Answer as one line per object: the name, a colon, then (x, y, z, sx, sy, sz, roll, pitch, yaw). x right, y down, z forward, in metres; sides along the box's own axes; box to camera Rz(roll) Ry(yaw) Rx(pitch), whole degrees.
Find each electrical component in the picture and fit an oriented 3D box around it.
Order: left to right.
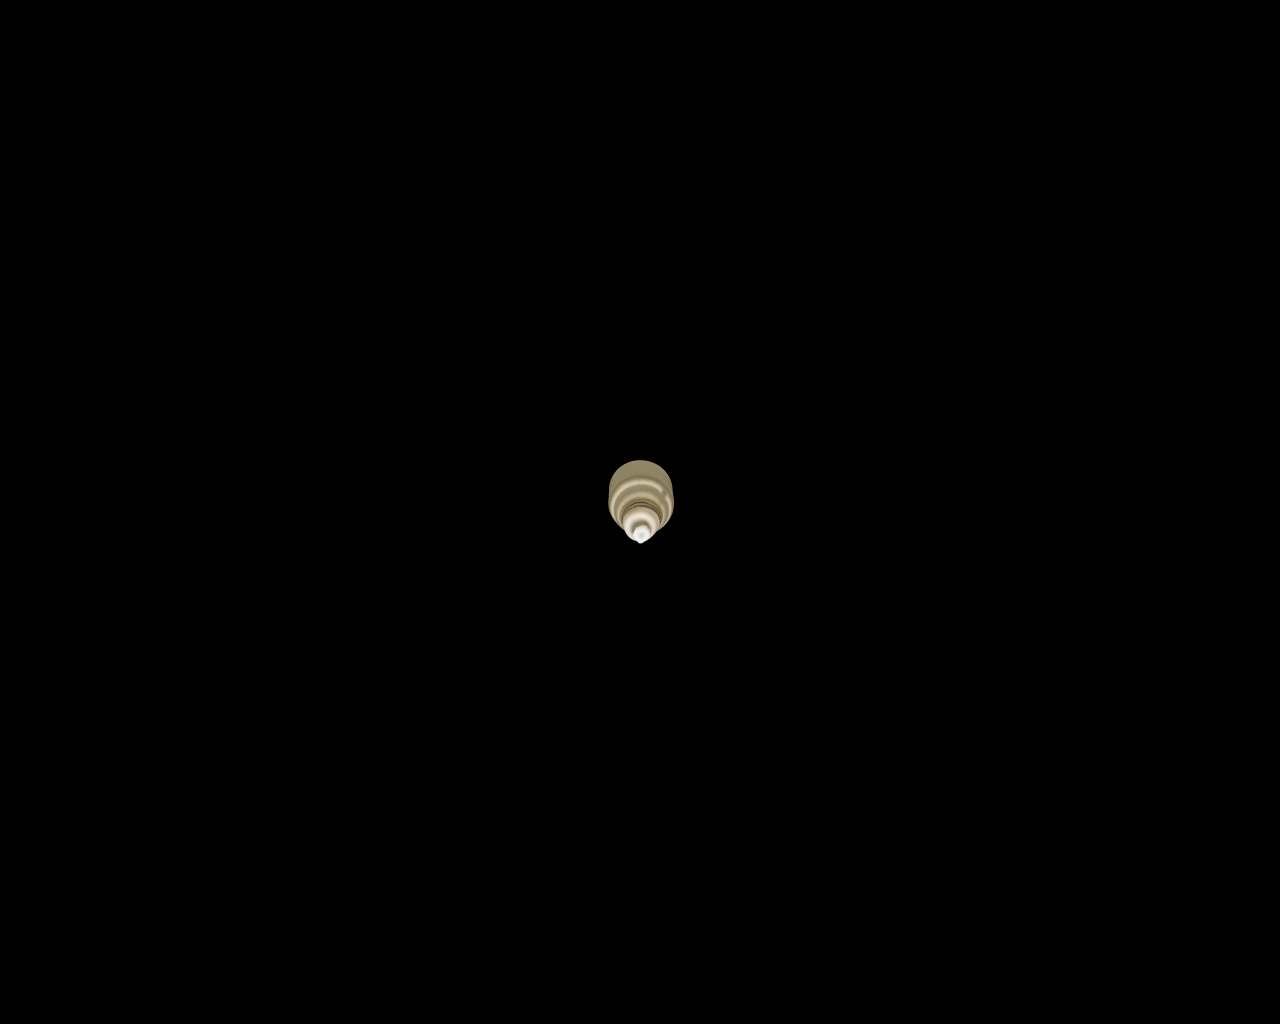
electrical component: (0.001, -0.003, 0.650, 0.040, 0.040, 0.078, 0, 24, 0)
